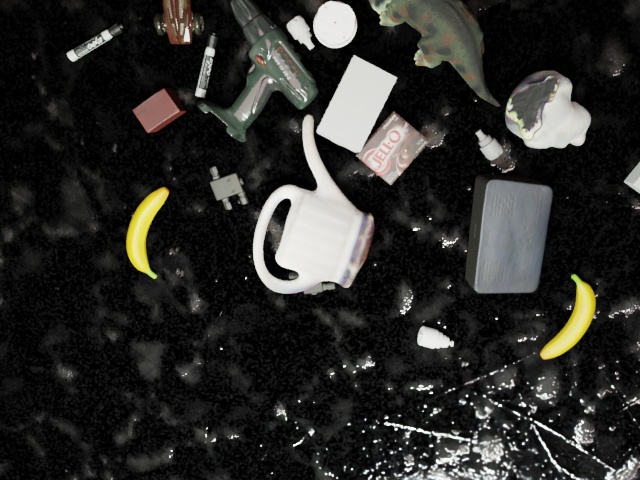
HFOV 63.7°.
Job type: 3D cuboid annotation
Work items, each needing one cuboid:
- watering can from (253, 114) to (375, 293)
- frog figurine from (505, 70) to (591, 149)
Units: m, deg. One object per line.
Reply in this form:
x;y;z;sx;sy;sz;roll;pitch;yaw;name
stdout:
0.003;-0.050;1.002;0.224;0.104;0.346;19;94;-4;watering can
0.428;-0.236;0.956;0.159;0.123;0.137;4;98;-36;frog figurine
